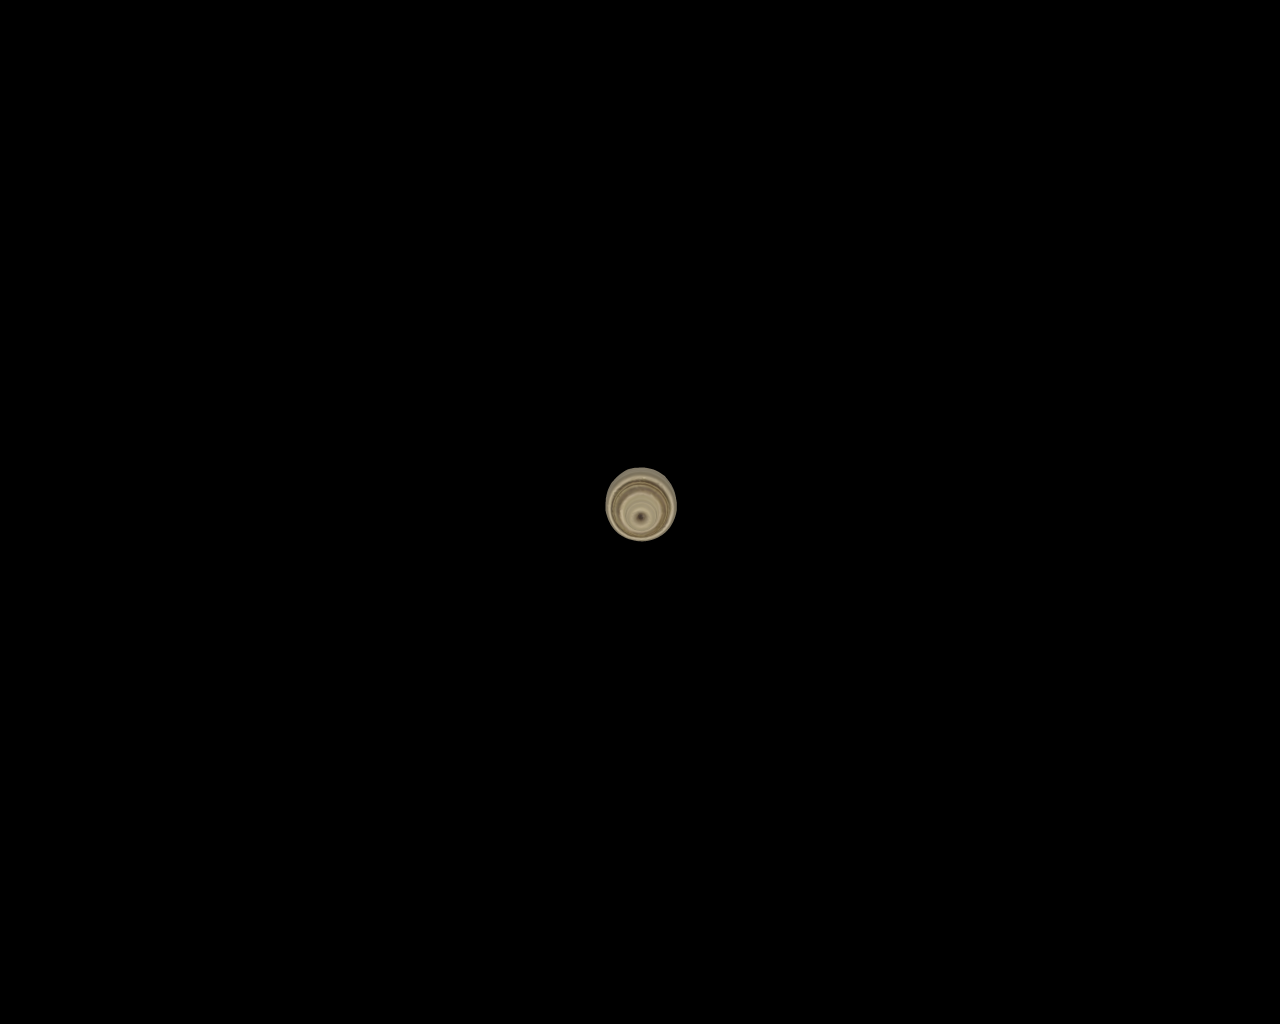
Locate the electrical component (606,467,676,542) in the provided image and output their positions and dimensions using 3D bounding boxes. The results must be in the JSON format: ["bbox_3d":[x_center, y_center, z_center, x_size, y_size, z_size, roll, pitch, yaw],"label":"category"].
[{"bbox_3d":[0.001,-0.003,0.650,0.043,0.043,0.062,0,12,0],"label":"electrical component"}]
